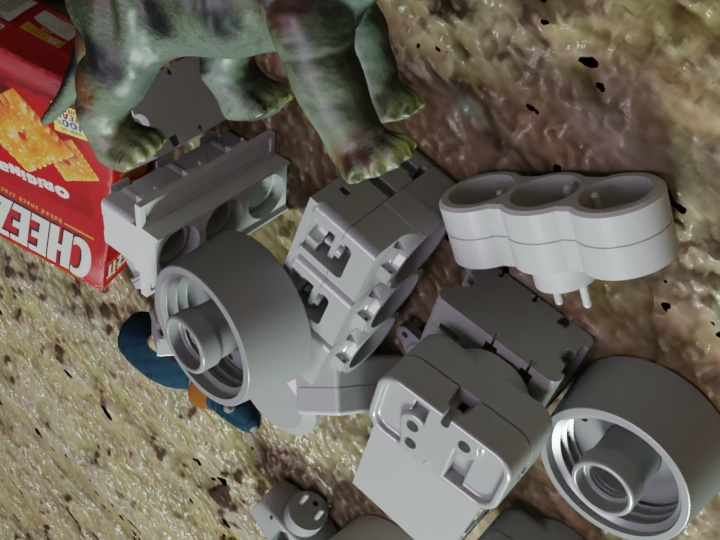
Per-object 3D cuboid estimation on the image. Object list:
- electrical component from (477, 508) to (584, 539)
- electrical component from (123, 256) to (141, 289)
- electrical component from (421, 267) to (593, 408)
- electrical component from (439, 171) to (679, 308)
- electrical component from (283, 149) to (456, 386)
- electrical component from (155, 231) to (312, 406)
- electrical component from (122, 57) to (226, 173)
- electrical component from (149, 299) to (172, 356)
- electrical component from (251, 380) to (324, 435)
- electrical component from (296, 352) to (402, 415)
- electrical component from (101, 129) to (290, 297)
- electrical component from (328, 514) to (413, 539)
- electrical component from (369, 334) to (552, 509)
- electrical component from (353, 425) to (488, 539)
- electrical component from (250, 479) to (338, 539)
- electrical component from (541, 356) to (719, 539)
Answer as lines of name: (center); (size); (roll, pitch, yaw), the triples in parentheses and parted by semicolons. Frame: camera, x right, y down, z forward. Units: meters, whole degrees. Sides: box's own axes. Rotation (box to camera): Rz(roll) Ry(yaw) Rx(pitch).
electrical component: (0.128, 0.216, 0.761); (0.095, 0.059, 0.053); (30, 137, 26)
electrical component: (-0.148, -0.022, 0.838); (0.080, 0.080, 0.051); (-23, 96, 52)
electrical component: (0.089, 0.046, 0.671); (0.089, 0.050, 0.055); (38, 140, 17)
electrical component: (0.112, -0.011, 0.601); (0.138, 0.052, 0.073); (5, 123, 43)
electrical component: (0.000, 0.000, 0.693); (0.062, 0.089, 0.150); (42, 141, 13)
electrical component: (-0.089, 0.036, 0.690); (0.108, 0.060, 0.108); (31, 135, 36)
electrical component: (-0.135, -0.110, 0.743); (0.056, 0.089, 0.050); (-13, 110, 50)
electrical component: (-0.150, 0.033, 0.893); (0.081, 0.042, 0.063); (-137, 48, -67)
electrical component: (-0.052, 0.086, 0.848); (0.080, 0.051, 0.080); (27, 136, 29)
electrical component: (-0.008, 0.064, 0.781); (0.047, 0.066, 0.076); (-6, 86, 48)
electrical component: (-0.114, -0.046, 0.747); (0.063, 0.121, 0.078); (33, 139, 26)
electrical component: (0.016, 0.261, 0.929); (0.099, 0.064, 0.099); (40, 144, 38)
electrical component: (0.062, 0.086, 0.638); (0.095, 0.059, 0.053); (36, 140, 18)
electrical component: (0.057, 0.129, 0.741); (0.089, 0.062, 0.150); (40, 151, 15)
electrical component: (-0.052, 0.223, 0.965); (0.077, 0.043, 0.079); (44, 141, 11)
electrical component: (0.159, 0.113, 0.645); (0.108, 0.060, 0.108); (27, 137, 29)
